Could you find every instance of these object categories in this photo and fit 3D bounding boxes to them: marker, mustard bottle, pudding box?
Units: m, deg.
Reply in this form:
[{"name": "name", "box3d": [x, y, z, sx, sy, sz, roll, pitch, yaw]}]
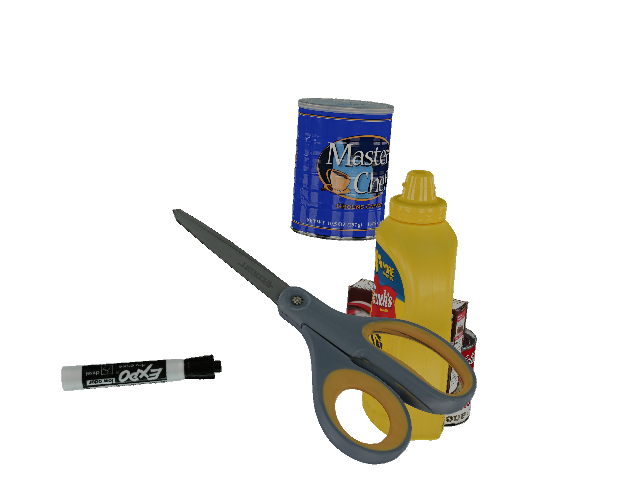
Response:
[{"name": "marker", "box3d": [-0.137, 0.101, 0.820, 0.121, 0.020, 0.020, -4, 0, -5]}, {"name": "mustard bottle", "box3d": [0.067, 0.043, 0.784, 0.058, 0.192, 0.096, 0, 17, -10]}, {"name": "pudding box", "box3d": [0.079, 0.092, 1.011, 0.114, 0.090, 0.039, 10, 18, 21]}]

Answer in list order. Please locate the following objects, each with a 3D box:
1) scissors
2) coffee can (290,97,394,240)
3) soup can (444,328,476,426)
[{"name": "scissors", "box3d": [-0.015, 0.052, 0.578, 0.202, 0.096, 0.016, 24, -38, 12]}, {"name": "coffee can", "box3d": [0.023, -0.079, 1.149, 0.103, 0.140, 0.103, 4, 12, -1]}, {"name": "soup can", "box3d": [0.146, 0.158, 1.257, 0.068, 0.102, 0.068, 1, 21, -1]}]
